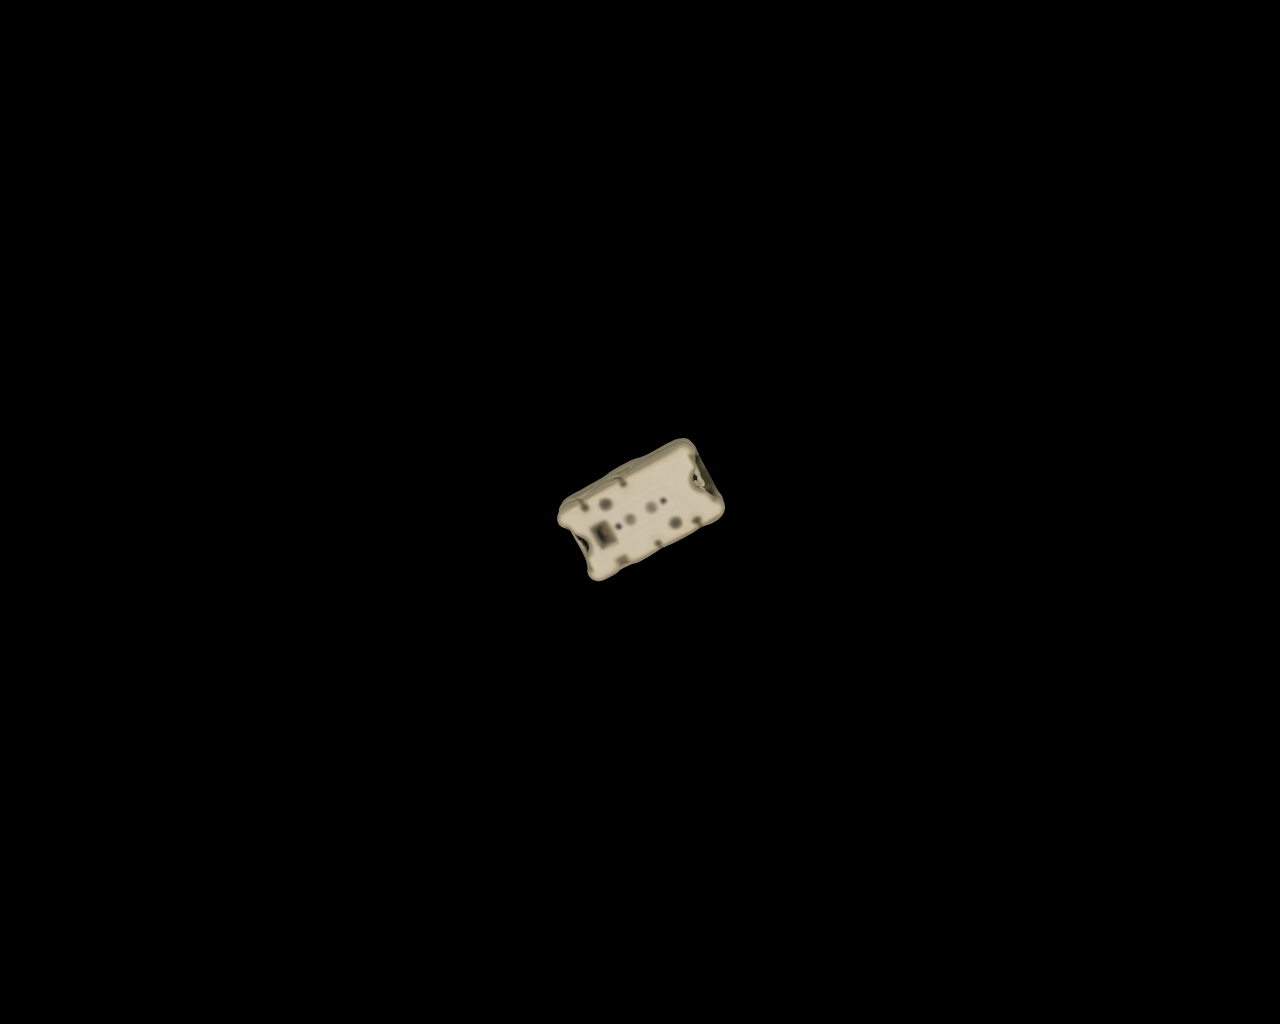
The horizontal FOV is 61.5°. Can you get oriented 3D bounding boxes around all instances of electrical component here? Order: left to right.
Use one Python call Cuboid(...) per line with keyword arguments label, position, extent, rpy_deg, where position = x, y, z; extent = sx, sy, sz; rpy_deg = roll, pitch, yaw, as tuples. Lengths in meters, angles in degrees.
Cuboid(label="electrical component", position=(0.001, -0.003, 0.650), extent=(0.089, 0.050, 0.056), rpy_deg=(-28, 7, 4))
